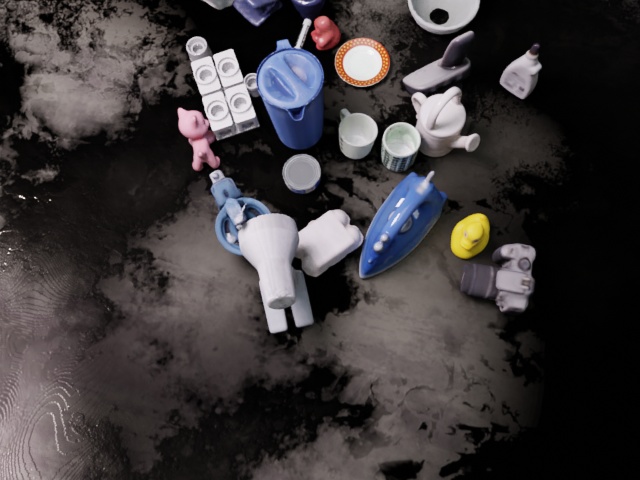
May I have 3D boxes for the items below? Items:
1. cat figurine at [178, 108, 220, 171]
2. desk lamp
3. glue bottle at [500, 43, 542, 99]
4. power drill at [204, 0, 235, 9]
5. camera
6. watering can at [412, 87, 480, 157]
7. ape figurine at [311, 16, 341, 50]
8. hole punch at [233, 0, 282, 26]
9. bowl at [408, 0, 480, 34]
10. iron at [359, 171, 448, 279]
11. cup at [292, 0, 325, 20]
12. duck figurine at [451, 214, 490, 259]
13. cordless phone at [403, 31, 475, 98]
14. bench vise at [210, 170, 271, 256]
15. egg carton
[{"bbox_3d":[-0.276,-0.233,1.284,0.067,0.118,0.128,-15,76,-1],"label":"cat figurine"},{"bbox_3d":[-0.082,0.070,1.150,0.118,0.213,0.203,-14,76,-1],"label":"desk lamp"},{"bbox_3d":[0.452,-0.379,1.259,0.078,0.173,0.037,41,81,12],"label":"glue bottle"},{"bbox_3d":[-0.272,-0.650,1.341,0.229,0.208,0.076,31,79,10],"label":"power drill"},{"bbox_3d":[0.368,0.073,1.187,0.136,0.101,0.143,10,77,5],"label":"camera"},{"bbox_3d":[0.267,-0.257,1.226,0.172,0.194,0.101,24,78,8],"label":"watering can"},{"bbox_3d":[0.010,-0.495,1.350,0.076,0.092,0.078,13,77,6],"label":"ape figurine"},{"bbox_3d":[-0.156,-0.596,1.383,0.101,0.091,0.108,-44,78,-8],"label":"hole punch"},{"bbox_3d":[0.290,-0.553,1.360,0.167,0.075,0.167,-1,76,3],"label":"bowl"},{"bbox_3d":[0.164,-0.033,1.201,0.118,0.141,0.258,35,80,11],"label":"iron"},{"bbox_3d":[-0.014,-0.580,1.371,0.118,0.095,0.091,-27,76,-4],"label":"cup"},{"bbox_3d":[0.326,-0.015,1.218,0.077,0.086,0.105,33,80,10],"label":"duck figurine"},{"bbox_3d":[0.265,-0.389,1.264,0.147,0.185,0.094,-30,76,-5],"label":"cordless phone"},{"bbox_3d":[-0.184,-0.055,1.182,0.207,0.220,0.121,41,81,11],"label":"bench vise"},{"bbox_3d":[0.011,0.004,1.236,0.150,0.069,0.107,-37,77,-6],"label":"egg carton"}]
